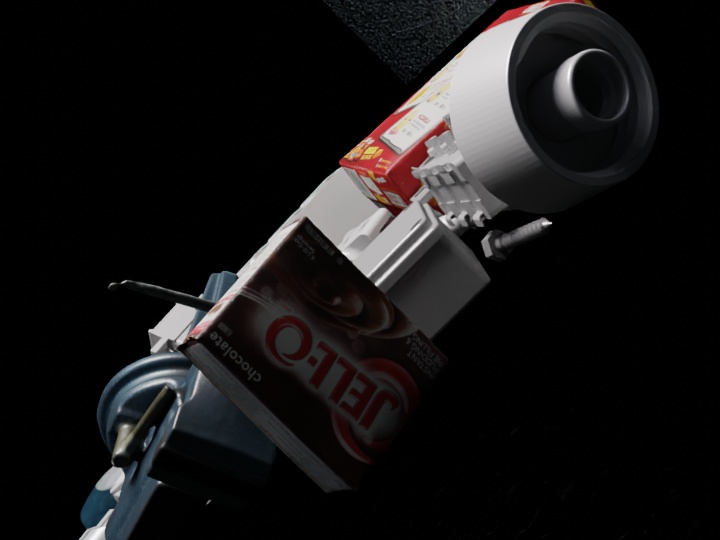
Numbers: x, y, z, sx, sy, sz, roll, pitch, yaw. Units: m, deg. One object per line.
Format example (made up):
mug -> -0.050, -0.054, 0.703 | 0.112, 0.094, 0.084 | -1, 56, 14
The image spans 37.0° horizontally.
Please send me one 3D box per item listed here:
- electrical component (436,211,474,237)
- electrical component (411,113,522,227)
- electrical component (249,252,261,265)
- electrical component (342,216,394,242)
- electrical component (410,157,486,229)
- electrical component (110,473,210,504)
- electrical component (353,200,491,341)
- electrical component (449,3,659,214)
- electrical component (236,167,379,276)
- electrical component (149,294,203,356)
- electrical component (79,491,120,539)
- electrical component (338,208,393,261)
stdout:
electrical component -> 0.052, -0.022, 0.764 | 0.062, 0.048, 0.048 | -36, 11, 25
electrical component -> 0.079, -0.064, 0.681 | 0.063, 0.078, 0.121 | -37, 7, -5
electrical component -> -0.063, 0.026, 0.973 | 0.095, 0.059, 0.053 | 60, -135, -68
electrical component -> 0.013, -0.025, 0.994 | 0.045, 0.045, 0.055 | -49, 8, -25
electrical component -> 0.078, -0.069, 0.789 | 0.081, 0.064, 0.042 | -46, 9, 3
electrical component -> -0.140, 0.150, 0.856 | 0.078, 0.057, 0.113 | -43, 8, 22
electrical component -> 0.021, 0.016, 0.675 | 0.108, 0.056, 0.108 | -45, 7, 7
electrical component -> 0.109, -0.088, 0.570 | 0.108, 0.108, 0.060 | -49, 14, -24
electrical component -> -0.042, -0.017, 1.081 | 0.150, 0.089, 0.062 | -48, 8, -18
electrical component -> -0.151, 0.095, 1.000 | 0.078, 0.063, 0.121 | -52, -26, -39
electrical component -> -0.165, 0.192, 0.767 | 0.057, 0.058, 0.078 | -52, 9, -24
electrical component -> 0.000, 0.000, 0.909 | 0.089, 0.050, 0.055 | -41, 8, 37
